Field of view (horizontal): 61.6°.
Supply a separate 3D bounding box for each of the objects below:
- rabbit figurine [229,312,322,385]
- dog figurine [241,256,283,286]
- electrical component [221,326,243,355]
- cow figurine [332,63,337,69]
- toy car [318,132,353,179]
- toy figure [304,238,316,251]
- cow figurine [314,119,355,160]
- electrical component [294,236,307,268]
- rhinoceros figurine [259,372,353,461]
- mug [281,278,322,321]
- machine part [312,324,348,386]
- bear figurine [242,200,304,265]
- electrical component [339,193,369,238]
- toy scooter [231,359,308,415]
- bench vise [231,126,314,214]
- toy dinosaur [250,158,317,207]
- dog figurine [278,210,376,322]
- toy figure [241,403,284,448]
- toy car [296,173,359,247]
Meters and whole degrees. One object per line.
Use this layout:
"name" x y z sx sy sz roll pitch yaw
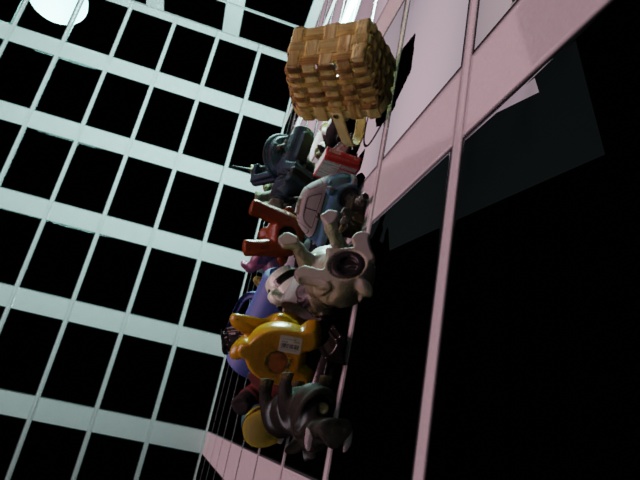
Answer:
"rabbit figurine" -0.075 0.176 0.920 0.173 0.162 0.121 -70 -19 -77
"dog figurine" -0.087 0.027 1.366 0.219 0.192 0.108 -47 -20 14
"electrical component" -0.113 0.191 1.070 0.134 0.115 0.058 -11 85 36
"cow figurine" 0.074 -0.376 1.188 0.127 0.085 0.195 131 152 -54
"toy car" 0.026 -0.150 1.172 0.202 0.053 0.089 115 170 -49
"toy figure" 0.000 -0.003 1.096 0.064 0.057 0.154 4 73 39
"cow figurine" 0.034 -0.229 1.221 0.098 0.068 0.167 -94 20 -45
"electrical component" -0.028 0.013 1.225 0.119 0.048 0.074 -86 16 -47
"rhinoceros figurine" -0.026 0.234 0.717 0.190 0.073 0.112 -21 58 58
"mug" -0.012 0.081 0.975 0.109 0.081 0.107 -32 35 58
"machine part" 0.008 0.200 0.802 0.084 0.039 0.138 -157 85 -74
"bear figurine" -0.099 -0.013 1.144 0.196 0.132 0.120 -178 99 -78
"electrical component" 0.047 -0.036 0.918 0.102 0.045 0.078 148 135 -74
"toy scooter" -0.085 0.256 1.036 0.184 0.075 0.135 -41 -5 20
"bench vise" -0.102 -0.163 1.304 0.241 0.128 0.223 -4 73 48
"toy dinosaur" -0.084 -0.151 1.530 0.405 0.192 0.131 -9 -85 -85
"dog figurine" 0.027 0.077 0.805 0.172 0.121 0.190 -120 12 -45
"toy figure" -0.116 0.364 1.053 0.082 0.089 0.180 63 158 2
"toy car" 0.006 -0.058 1.013 0.109 0.103 0.161 -118 47 -77
